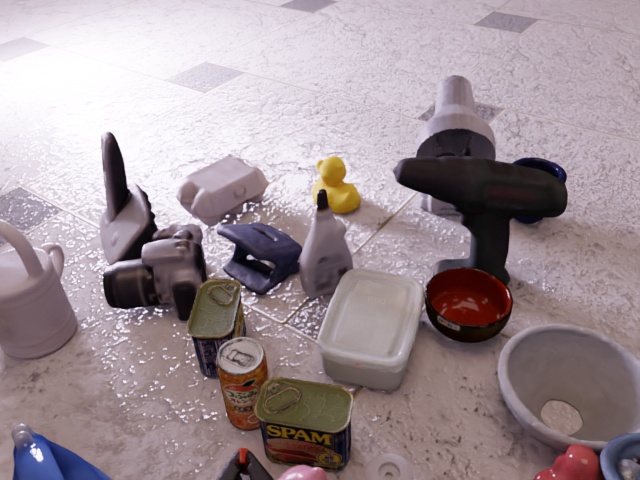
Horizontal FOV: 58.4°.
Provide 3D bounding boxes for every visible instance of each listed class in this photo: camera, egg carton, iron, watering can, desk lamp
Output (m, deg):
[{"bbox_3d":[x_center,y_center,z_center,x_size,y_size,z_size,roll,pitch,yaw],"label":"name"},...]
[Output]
[{"bbox_3d":[-0.234,0.040,0.820,0.137,0.101,0.143,-8,39,-7],"label":"camera"},{"bbox_3d":[-0.169,-0.087,1.003,0.107,0.069,0.151,30,49,34],"label":"egg carton"},{"bbox_3d":[-0.240,0.247,0.526,0.119,0.141,0.257,-29,45,-29],"label":"iron"},{"bbox_3d":[-0.391,0.058,0.730,0.101,0.194,0.172,-5,38,-2],"label":"watering can"},{"bbox_3d":[0.214,-0.146,0.941,0.118,0.214,0.203,3,39,7],"label":"desk lamp"}]

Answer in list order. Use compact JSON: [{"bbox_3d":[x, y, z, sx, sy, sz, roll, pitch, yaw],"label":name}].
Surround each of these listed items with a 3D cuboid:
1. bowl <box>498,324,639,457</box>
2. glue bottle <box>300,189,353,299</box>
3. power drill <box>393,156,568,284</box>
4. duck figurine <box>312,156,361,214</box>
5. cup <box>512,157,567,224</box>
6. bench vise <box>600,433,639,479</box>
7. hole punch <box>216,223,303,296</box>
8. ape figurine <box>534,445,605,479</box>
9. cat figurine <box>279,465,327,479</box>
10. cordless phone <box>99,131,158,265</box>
[{"bbox_3d":[0.280,0.177,0.641,0.167,0.075,0.167,-1,38,1],"label":"bowl"},{"bbox_3d":[0.007,0.003,0.796,0.078,0.173,0.037,-16,40,-16],"label":"glue bottle"},{"bbox_3d":[0.211,-0.022,0.789,0.229,0.209,0.075,-2,38,0],"label":"power drill"},{"bbox_3d":[0.028,-0.102,0.999,0.078,0.086,0.104,-25,44,-26],"label":"duck figurine"},{"bbox_3d":[0.350,-0.067,0.930,0.091,0.095,0.117,-5,38,-3],"label":"cup"},{"bbox_3d":[0.312,0.223,0.464,0.121,0.220,0.207,-2,38,1],"label":"bench vise"},{"bbox_3d":[-0.089,0.010,0.858,0.108,0.091,0.101,29,48,33],"label":"hole punch"},{"bbox_3d":[0.250,0.234,0.557,0.077,0.092,0.076,5,39,9],"label":"ape figurine"},{"bbox_3d":[0.006,0.256,0.520,0.127,0.118,0.067,22,44,28],"label":"cat figurine"},{"bbox_3d":[-0.310,-0.063,0.886,0.094,0.185,0.147,-19,41,-20],"label":"cordless phone"}]
